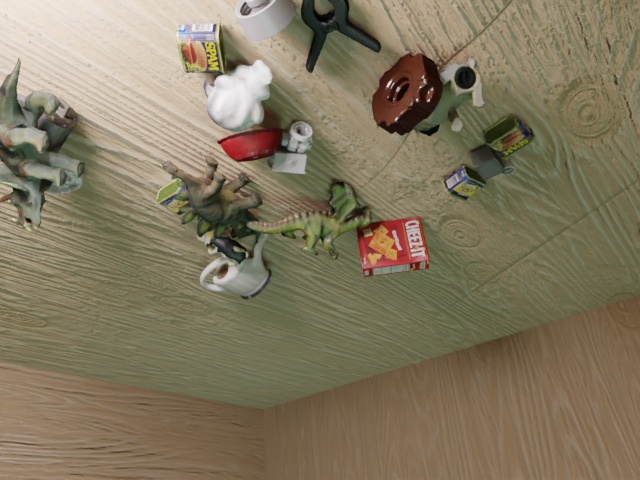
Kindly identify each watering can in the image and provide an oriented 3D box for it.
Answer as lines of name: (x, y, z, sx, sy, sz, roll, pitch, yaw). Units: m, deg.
watering can: (-0.250, 0.098, 1.775, 0.344, 0.106, 0.221, -32, -41, 22)

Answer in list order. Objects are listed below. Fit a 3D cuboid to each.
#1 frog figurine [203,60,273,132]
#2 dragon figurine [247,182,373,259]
frog figurine: (-0.164, -0.307, 1.111, 0.158, 0.125, 0.135, -13, -50, 32)
dragon figurine: (0.005, -0.077, 1.527, 0.408, 0.240, 0.124, 16, 25, -42)
